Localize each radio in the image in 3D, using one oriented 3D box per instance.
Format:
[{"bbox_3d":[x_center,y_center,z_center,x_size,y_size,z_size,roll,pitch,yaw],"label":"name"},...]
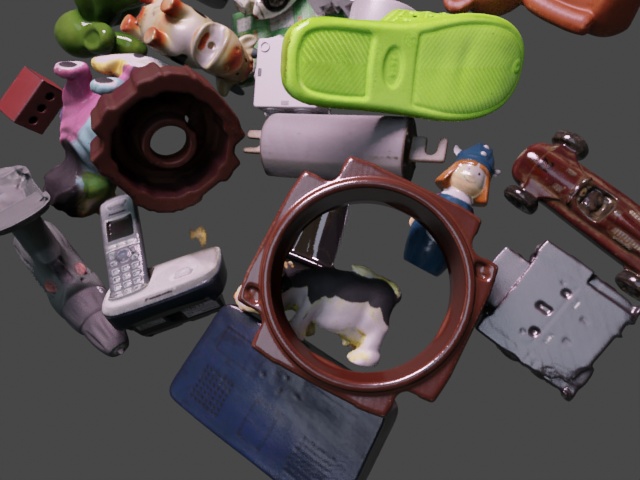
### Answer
[{"bbox_3d":[-0.039,0.174,0.587,0.230,0.073,0.131,29,89,20],"label":"radio"}]

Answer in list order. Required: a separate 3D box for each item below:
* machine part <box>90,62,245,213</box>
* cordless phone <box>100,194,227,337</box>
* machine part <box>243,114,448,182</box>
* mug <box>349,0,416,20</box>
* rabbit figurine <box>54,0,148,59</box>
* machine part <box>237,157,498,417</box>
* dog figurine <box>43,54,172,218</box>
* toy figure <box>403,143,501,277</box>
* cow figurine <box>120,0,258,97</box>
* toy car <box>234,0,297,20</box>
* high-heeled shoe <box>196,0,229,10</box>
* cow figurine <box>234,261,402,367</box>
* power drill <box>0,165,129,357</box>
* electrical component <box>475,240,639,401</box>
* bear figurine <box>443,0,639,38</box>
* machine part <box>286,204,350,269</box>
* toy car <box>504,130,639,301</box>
[{"bbox_3d":[-0.182,-0.121,0.643,0.179,0.179,0.056,-42,44,7],"label":"machine part"},{"bbox_3d":[-0.197,0.013,0.663,0.147,0.088,0.184,-20,66,0],"label":"cordless phone"},{"bbox_3d":[0.022,-0.104,0.617,0.243,0.079,0.079,7,82,20],"label":"machine part"},{"bbox_3d":[0.076,-0.209,0.625,0.110,0.081,0.107,16,95,-3],"label":"mug"},{"bbox_3d":[-0.312,-0.326,0.777,0.170,0.121,0.159,-45,74,25],"label":"rabbit figurine"},{"bbox_3d":[0.042,0.041,0.497,0.201,0.087,0.201,27,84,6],"label":"machine part"},{"bbox_3d":[-0.277,-0.126,0.719,0.109,0.191,0.219,27,123,19],"label":"dog figurine"},{"bbox_3d":[0.144,-0.036,0.573,0.064,0.058,0.154,29,89,-22],"label":"toy figure"},{"bbox_3d":[-0.160,-0.252,0.688,0.195,0.127,0.085,37,102,43],"label":"cow figurine"},{"bbox_3d":[-0.029,-0.361,0.690,0.202,0.056,0.074,-43,63,0],"label":"toy car"},{"bbox_3d":[-0.164,-0.406,0.725,0.249,0.086,0.145,38,109,37],"label":"high-heeled shoe"},{"bbox_3d":[-0.004,0.061,0.571,0.167,0.068,0.098,21,96,3],"label":"cow figurine"},{"bbox_3d":[-0.325,0.022,0.656,0.086,0.207,0.232,-40,58,-18],"label":"power drill"},{"bbox_3d":[0.218,0.070,0.524,0.134,0.058,0.115,38,91,21],"label":"electrical component"},{"bbox_3d":[0.237,-0.286,0.555,0.196,0.131,0.120,25,65,17],"label":"bear figurine"},{"bbox_3d":[-0.001,-0.002,0.625,0.084,0.039,0.138,24,90,25],"label":"machine part"},{"bbox_3d":[0.278,-0.025,0.526,0.089,0.053,0.202,-46,68,2],"label":"toy car"}]
